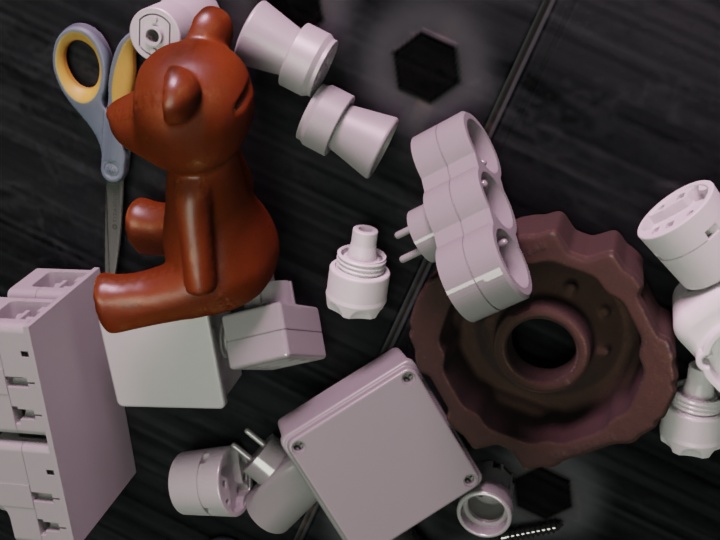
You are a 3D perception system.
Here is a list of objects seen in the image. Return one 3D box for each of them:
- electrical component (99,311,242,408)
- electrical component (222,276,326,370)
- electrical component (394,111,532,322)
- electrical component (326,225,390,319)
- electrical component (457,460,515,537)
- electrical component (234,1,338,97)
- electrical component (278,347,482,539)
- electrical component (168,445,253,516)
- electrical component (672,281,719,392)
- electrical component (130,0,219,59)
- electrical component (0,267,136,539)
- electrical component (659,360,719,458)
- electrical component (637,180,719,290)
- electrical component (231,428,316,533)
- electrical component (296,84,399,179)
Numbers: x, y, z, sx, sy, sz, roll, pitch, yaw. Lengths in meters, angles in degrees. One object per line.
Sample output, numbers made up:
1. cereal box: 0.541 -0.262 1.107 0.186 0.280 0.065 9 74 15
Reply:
1. electrical component: -0.141 0.053 0.808 0.100 0.048 0.099 -1 113 16
2. electrical component: -0.064 0.030 0.772 0.047 0.066 0.076 -14 80 20
3. electrical component: 0.055 -0.028 0.679 0.074 0.138 0.052 -26 144 24
4. electrical component: 0.000 0.000 0.749 0.043 0.043 0.062 12 114 10
5. electrical component: 0.095 0.168 0.795 0.040 0.046 0.040 6 114 13
6. electrical component: -0.048 -0.143 0.698 0.055 0.045 0.045 27 117 2
7. electrical component: 0.013 0.130 0.774 0.109 0.056 0.108 -32 103 -3
8. electrical component: -0.119 0.167 0.850 0.047 0.055 0.055 -7 111 22
9. electrical component: 0.248 0.045 0.691 0.095 0.059 0.054 45 117 -7
10. electrical component: -0.122 -0.158 0.700 0.044 0.065 0.044 6 114 13
11. electrical component: -0.236 0.103 0.824 0.060 0.105 0.186 2 113 15
12. electrical component: 0.227 0.092 0.726 0.043 0.043 0.062 7 114 13
13. electrical component: 0.211 -0.021 0.676 0.055 0.055 0.047 -35 104 26
14. electrical component: -0.064 0.154 0.834 0.079 0.043 0.077 40 117 -4
15. electrical component: -0.009 -0.092 0.710 0.055 0.045 0.045 28 117 3
